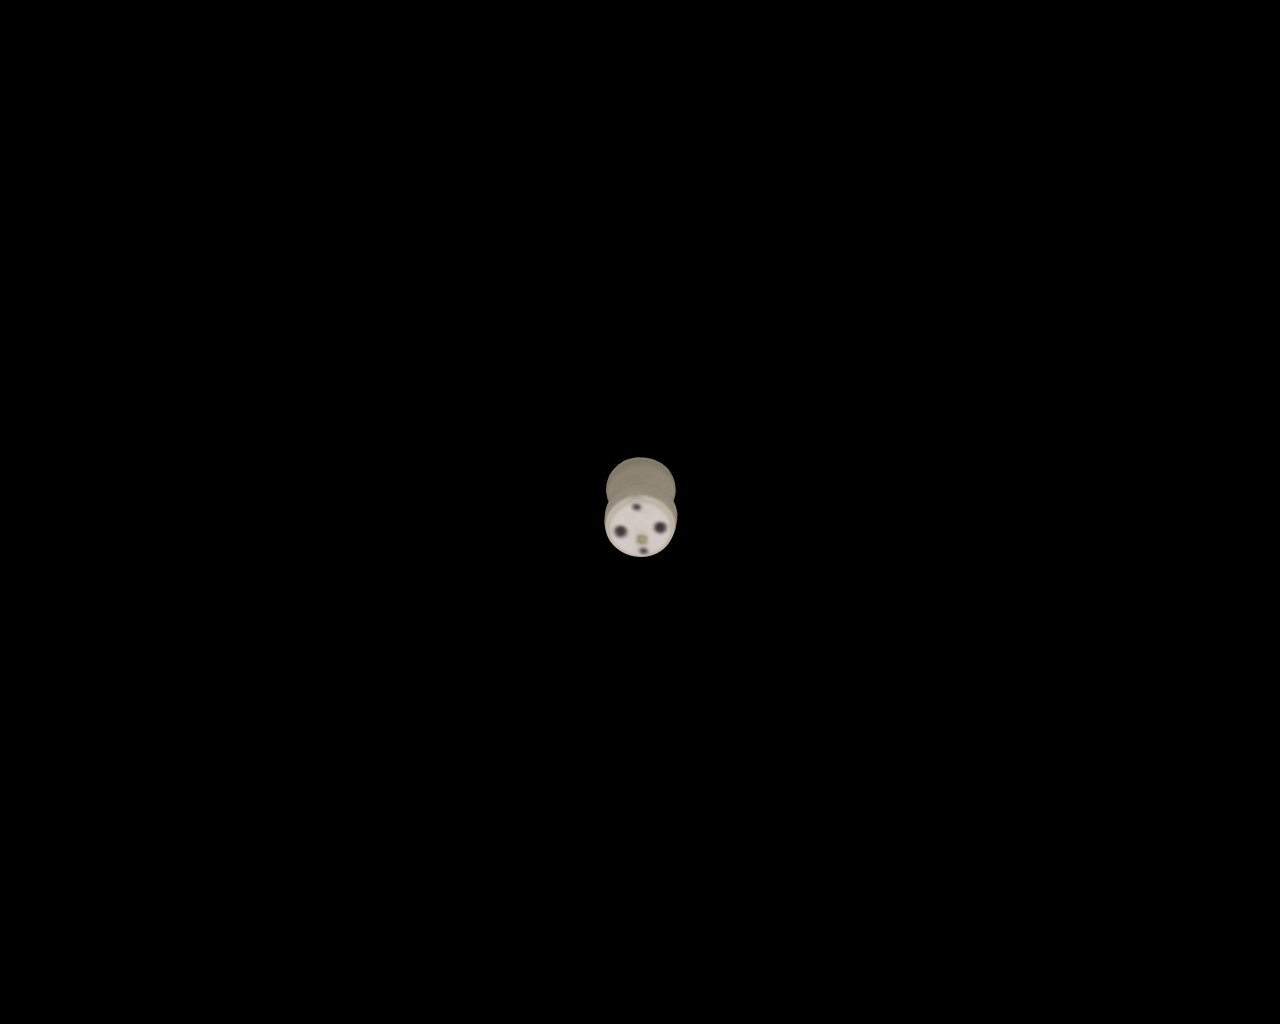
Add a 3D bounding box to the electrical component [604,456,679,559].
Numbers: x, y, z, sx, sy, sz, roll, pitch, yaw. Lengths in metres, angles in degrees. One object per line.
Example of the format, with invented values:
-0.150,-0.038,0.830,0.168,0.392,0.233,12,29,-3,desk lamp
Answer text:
0.001,-0.003,0.650,0.045,0.044,0.055,0,28,0,electrical component
